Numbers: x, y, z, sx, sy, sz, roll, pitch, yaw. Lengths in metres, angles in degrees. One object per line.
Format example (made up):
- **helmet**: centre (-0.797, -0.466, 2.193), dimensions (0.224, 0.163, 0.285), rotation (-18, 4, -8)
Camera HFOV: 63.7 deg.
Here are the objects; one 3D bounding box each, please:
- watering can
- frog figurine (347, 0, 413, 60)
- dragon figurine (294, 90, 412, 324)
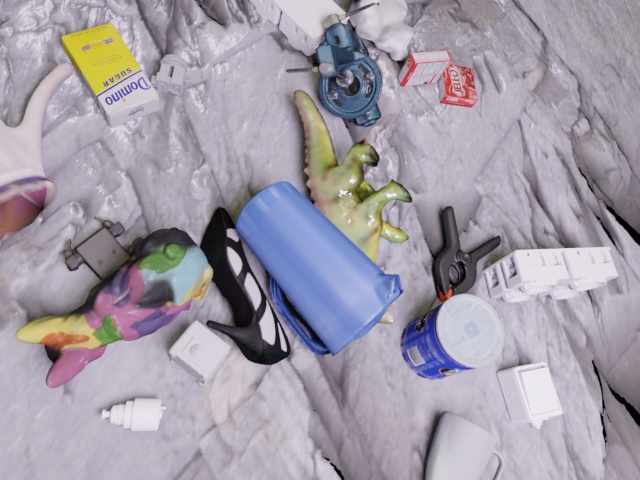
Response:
- **watering can**: centre (-0.469, -0.124, 0.750), dimensions (0.352, 0.102, 0.225), rotation (-40, 82, -26)
- **frog figurine**: centre (0.135, -0.453, 1.077), dimensions (0.140, 0.122, 0.157), rotation (-47, 120, -35)
- **dragon figurine**: centre (0.003, -0.042, 0.842), dimensions (0.245, 0.120, 0.413), rotation (-35, 77, -17)
